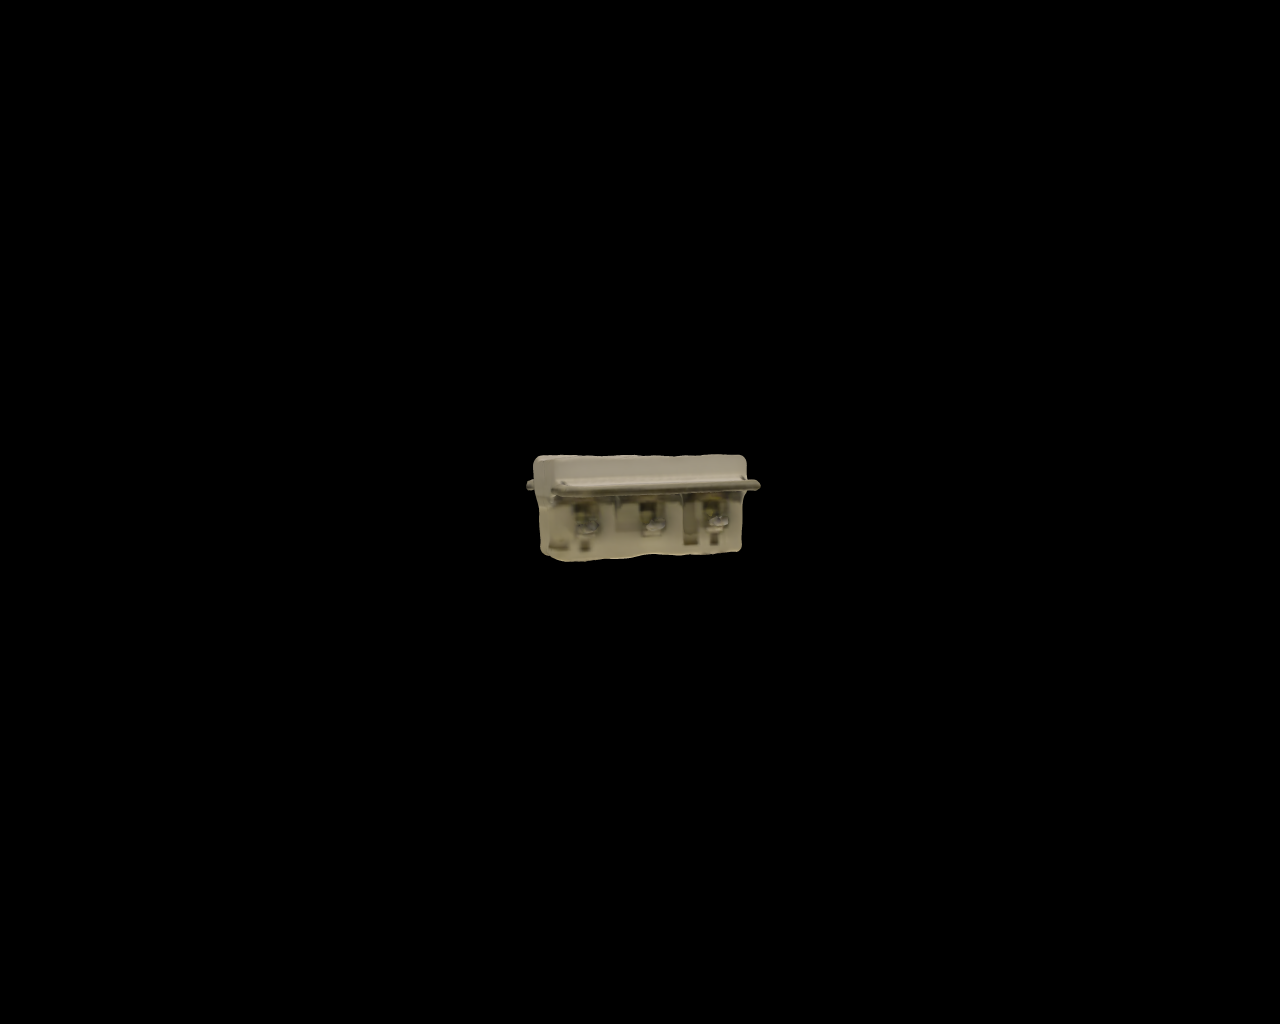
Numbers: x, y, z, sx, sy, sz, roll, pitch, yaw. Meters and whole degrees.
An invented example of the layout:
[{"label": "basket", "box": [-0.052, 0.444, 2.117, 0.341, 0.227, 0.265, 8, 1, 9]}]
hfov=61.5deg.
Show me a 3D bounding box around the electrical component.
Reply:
[{"label": "electrical component", "box": [0.001, -0.003, 0.650, 0.121, 0.063, 0.078, -1, 4, -20]}]
